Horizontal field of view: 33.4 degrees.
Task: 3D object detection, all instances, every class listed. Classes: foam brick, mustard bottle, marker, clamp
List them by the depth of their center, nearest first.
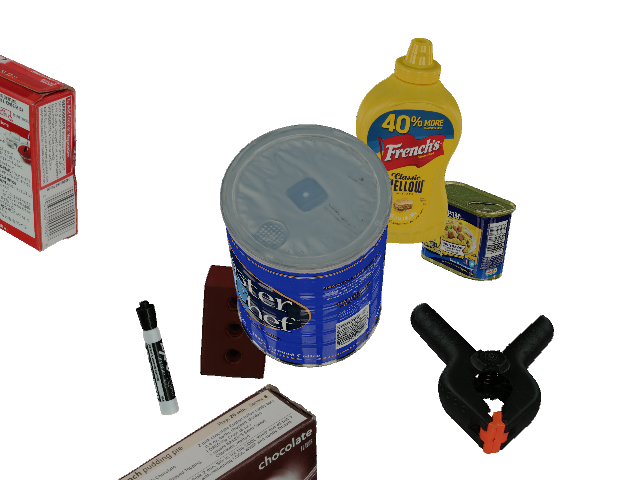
[{"bbox_3d":[0.143,0.104,0.853,0.120,0.039,0.171,-4,33,-3],"label":"clamp"},{"bbox_3d":[-0.068,0.065,0.866,0.053,0.078,0.051,4,15,0],"label":"foam brick"},{"bbox_3d":[0.079,-0.092,0.978,0.096,0.192,0.058,3,29,-6],"label":"mustard bottle"},{"bbox_3d":[-0.167,0.119,1.090,0.020,0.121,0.020,-11,13,2],"label":"marker"}]

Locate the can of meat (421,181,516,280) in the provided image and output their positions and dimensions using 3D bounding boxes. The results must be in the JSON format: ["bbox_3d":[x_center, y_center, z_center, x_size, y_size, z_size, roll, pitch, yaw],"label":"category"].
[{"bbox_3d":[0.162,-0.010,1.186,0.057,0.084,0.102,-13,28,-39],"label":"can of meat"}]

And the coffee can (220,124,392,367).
[{"bbox_3d":[-0.008,0.007,0.690,0.103,0.103,0.140,0,-30,1],"label":"coffee can"}]

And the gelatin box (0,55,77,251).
[{"bbox_3d":[-0.162,-0.049,0.560,0.073,0.089,0.030,25,36,28],"label":"gelatin box"}]

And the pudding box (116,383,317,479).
[{"bbox_3d":[-0.052,0.132,0.498,0.113,0.090,0.039,-31,46,-34],"label":"pudding box"}]
